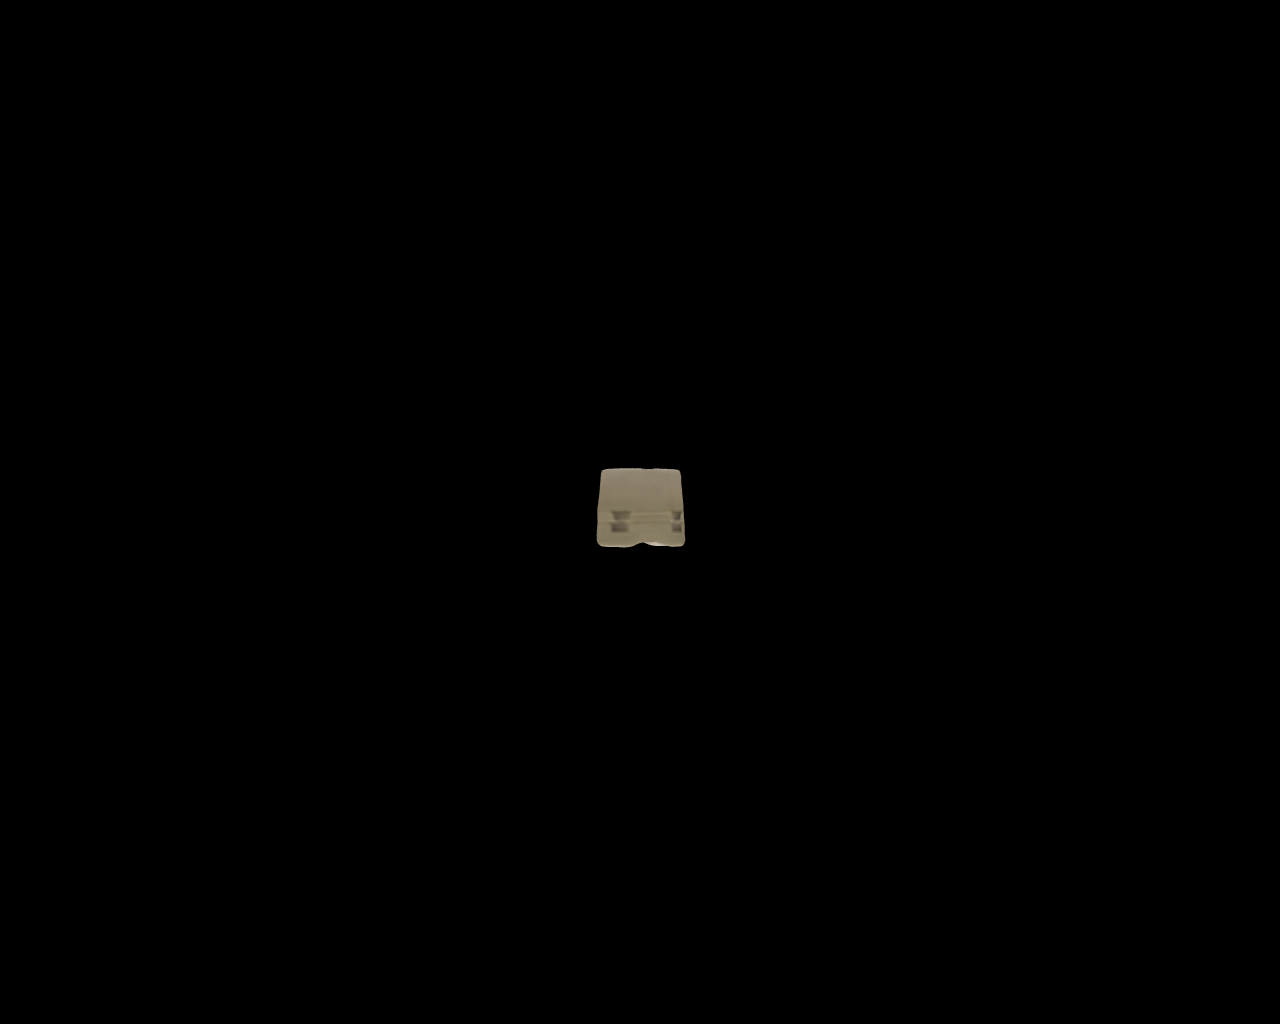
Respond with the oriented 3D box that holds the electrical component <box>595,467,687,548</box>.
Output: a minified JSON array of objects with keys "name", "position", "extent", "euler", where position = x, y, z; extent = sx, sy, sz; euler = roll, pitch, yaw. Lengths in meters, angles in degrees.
[{"name":"electrical component","position":[0.001,-0.003,0.650],"extent":[0.055,0.047,0.055],"euler":[0,0,0]}]
